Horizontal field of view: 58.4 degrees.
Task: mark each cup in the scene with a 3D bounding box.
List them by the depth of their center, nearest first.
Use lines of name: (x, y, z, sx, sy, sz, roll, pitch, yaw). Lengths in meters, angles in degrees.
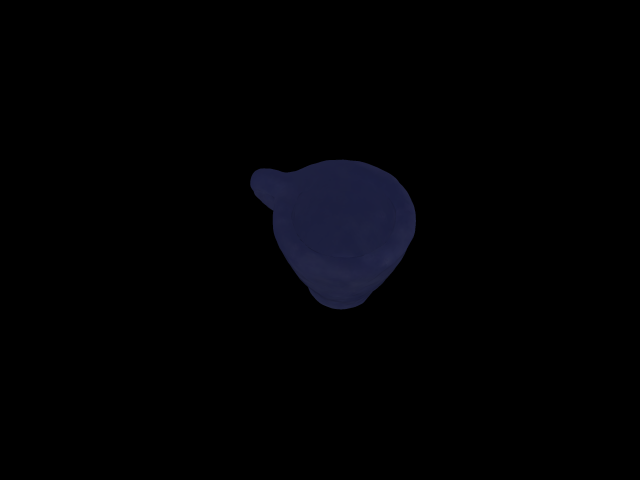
cup: (0.004, 0.001, 0.400, 0.117, 0.095, 0.092, 26, 60, 17)
